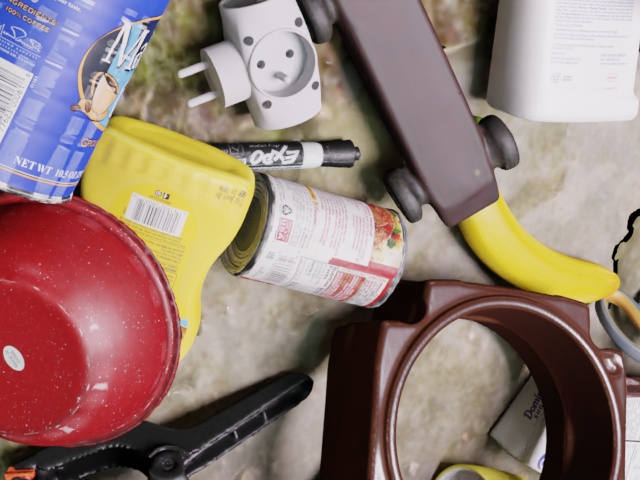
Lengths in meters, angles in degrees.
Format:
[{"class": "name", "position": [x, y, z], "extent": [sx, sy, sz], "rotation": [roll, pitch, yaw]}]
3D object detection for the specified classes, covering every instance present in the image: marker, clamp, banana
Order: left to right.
[{"class": "clamp", "position": [-0.090, 0.159, 0.675], "extent": [0.209, 0.164, 0.036], "rotation": [-5, 132, -12]}, {"class": "marker", "position": [-0.030, -0.053, 0.675], "extent": [0.121, 0.020, 0.020], "rotation": [-4, 113, -22]}, {"class": "banana", "position": [0.149, 0.000, 0.767], "extent": [0.069, 0.037, 0.197], "rotation": [-45, 122, 1]}]

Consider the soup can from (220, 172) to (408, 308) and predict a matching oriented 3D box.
[{"class": "soup can", "position": [-0.004, 0.001, 0.681], "extent": [0.102, 0.069, 0.068], "rotation": [15, 105, -28]}]

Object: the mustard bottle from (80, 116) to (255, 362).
[{"class": "mustard bottle", "position": [-0.115, 0.029, 0.641], "extent": [0.096, 0.058, 0.192], "rotation": [20, 110, -9]}]

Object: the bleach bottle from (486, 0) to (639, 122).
[{"class": "bleach bottle", "position": [0.170, -0.204, 0.677], "extent": [0.102, 0.068, 0.251], "rotation": [-4, 110, -27]}]

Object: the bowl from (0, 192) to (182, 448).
[{"class": "bowl", "position": [-0.162, 0.055, 0.597], "extent": [0.162, 0.055, 0.162], "rotation": [3, 108, 9]}]

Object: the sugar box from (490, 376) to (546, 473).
[{"class": "sugar box", "position": [0.230, 0.164, 0.868], "extent": [0.176, 0.048, 0.093], "rotation": [31, 95, -32]}]

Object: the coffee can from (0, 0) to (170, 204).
[{"class": "coffee can", "position": [-0.145, -0.104, 0.553], "extent": [0.102, 0.103, 0.140], "rotation": [23, 101, -30]}]

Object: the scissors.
[{"class": "scissors", "position": [0.293, 0.107, 0.809], "extent": [0.096, 0.202, 0.016], "rotation": [-27, 156, -37]}]

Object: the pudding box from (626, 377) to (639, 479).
[{"class": "pudding box", "position": [0.253, 0.154, 0.827], "extent": [0.113, 0.039, 0.090], "rotation": [4, 105, -24]}]
